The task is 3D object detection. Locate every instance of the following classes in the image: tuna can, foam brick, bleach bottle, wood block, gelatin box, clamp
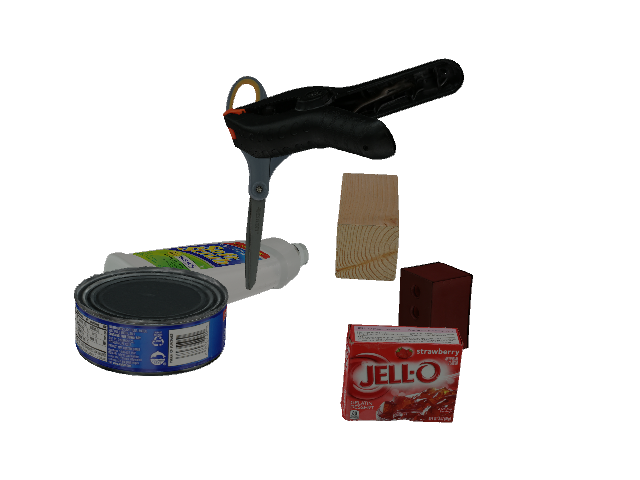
[{"bbox_3d":[-0.095,0.044,0.602,0.086,0.034,0.086,3,18,-1],"label":"tuna can"},{"bbox_3d":[0.112,0.066,1.045,0.051,0.078,0.053,-10,19,-33],"label":"foam brick"},{"bbox_3d":[-0.121,0.035,1.250,0.250,0.068,0.103,-13,29,-41],"label":"bleach bottle"},{"bbox_3d":[0.073,-0.025,1.635,0.091,0.090,0.206,3,25,2],"label":"wood block"},{"bbox_3d":[0.063,0.105,0.833,0.089,0.073,0.030,2,26,-3],"label":"gelatin box"},{"bbox_3d":[0.002,-0.079,0.715,0.172,0.039,0.120,-9,19,28],"label":"clamp"}]

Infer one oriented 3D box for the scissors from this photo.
[{"bbox_3d":[-0.042,-0.060,1.026,0.096,0.202,0.016,-10,4,-9],"label":"scissors"}]
